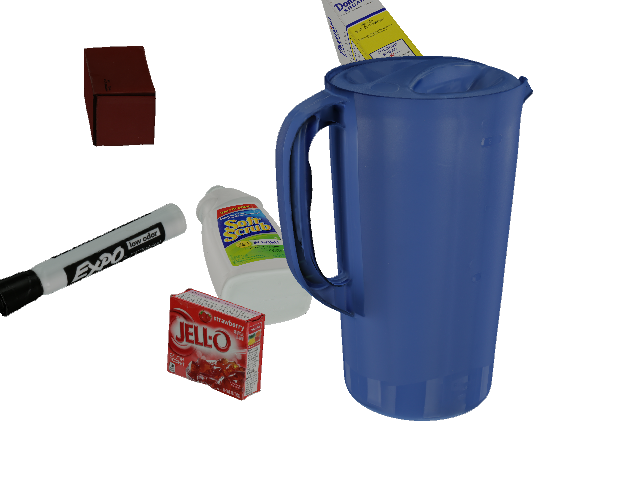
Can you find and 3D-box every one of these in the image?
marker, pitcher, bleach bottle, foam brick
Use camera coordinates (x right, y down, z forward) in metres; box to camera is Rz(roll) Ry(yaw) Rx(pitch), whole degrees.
[{"bbox_3d":[-0.127,0.010,0.582,0.120,0.020,0.020,-27,16,-34],"label":"marker"},{"bbox_3d":[0.060,-0.001,0.739,0.149,0.243,0.144,6,21,17],"label":"pitcher"},{"bbox_3d":[-0.093,0.003,1.190,0.102,0.068,0.251,-8,29,-18],"label":"bleach bottle"},{"bbox_3d":[-0.170,-0.123,0.901,0.053,0.051,0.078,-4,40,-15],"label":"foam brick"}]

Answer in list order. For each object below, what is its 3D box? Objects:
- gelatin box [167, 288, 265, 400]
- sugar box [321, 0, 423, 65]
[{"bbox_3d":[-0.092,0.089,0.925,0.089,0.073,0.030,16,20,31],"label":"gelatin box"},{"bbox_3d":[0.059,-0.144,0.916,0.048,0.176,0.093,-24,-40,-3],"label":"sugar box"}]
